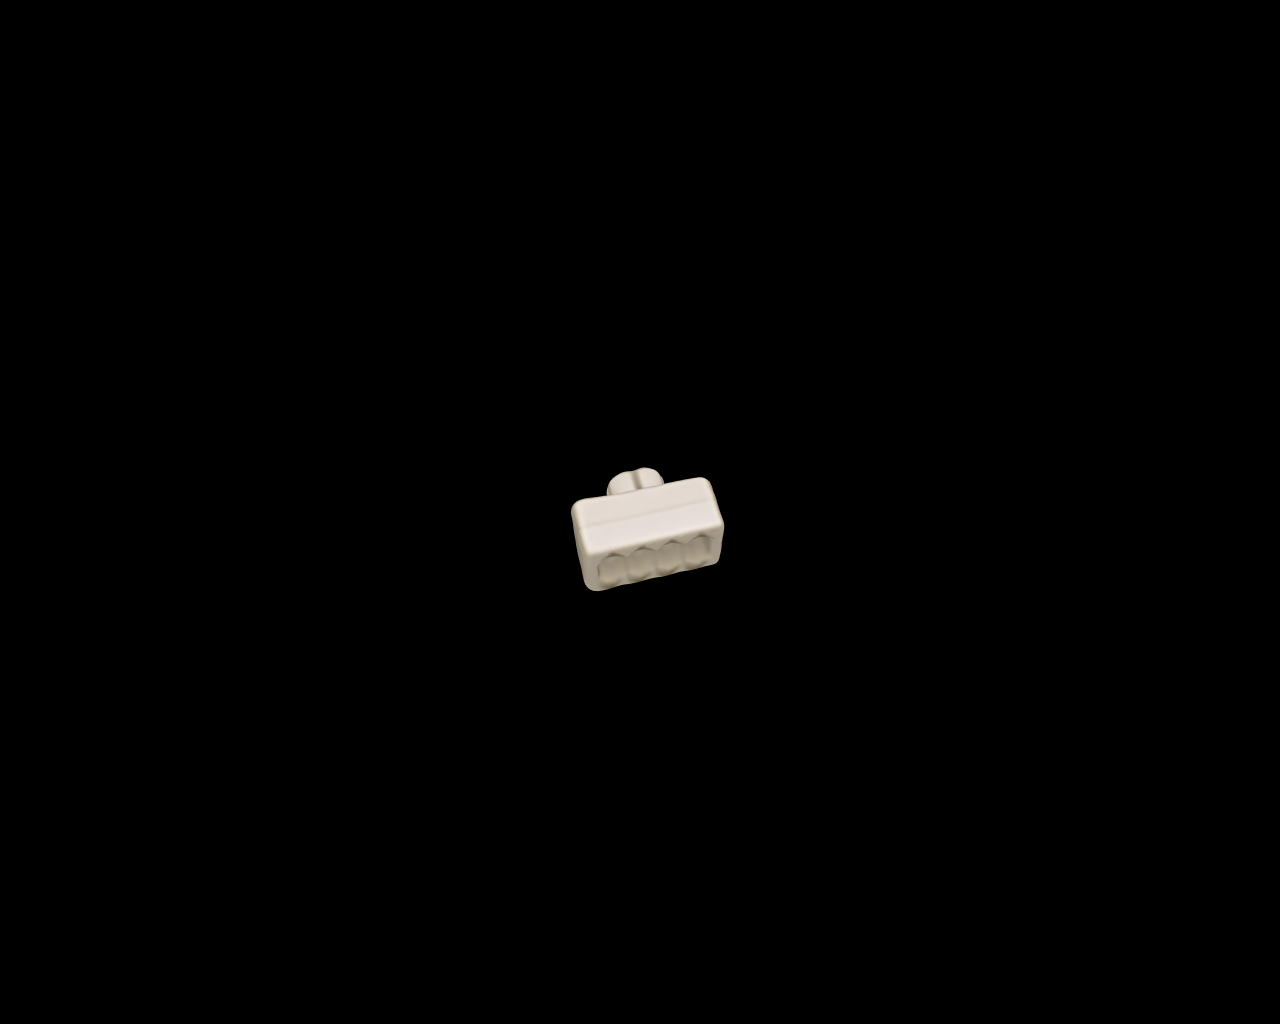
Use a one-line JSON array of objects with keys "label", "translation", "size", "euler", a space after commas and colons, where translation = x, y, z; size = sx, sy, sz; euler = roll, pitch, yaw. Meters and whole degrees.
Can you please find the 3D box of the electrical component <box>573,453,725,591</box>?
[{"label": "electrical component", "translation": [0.001, -0.003, 0.650], "size": [0.083, 0.076, 0.047], "euler": [-11, -30, -6]}]
